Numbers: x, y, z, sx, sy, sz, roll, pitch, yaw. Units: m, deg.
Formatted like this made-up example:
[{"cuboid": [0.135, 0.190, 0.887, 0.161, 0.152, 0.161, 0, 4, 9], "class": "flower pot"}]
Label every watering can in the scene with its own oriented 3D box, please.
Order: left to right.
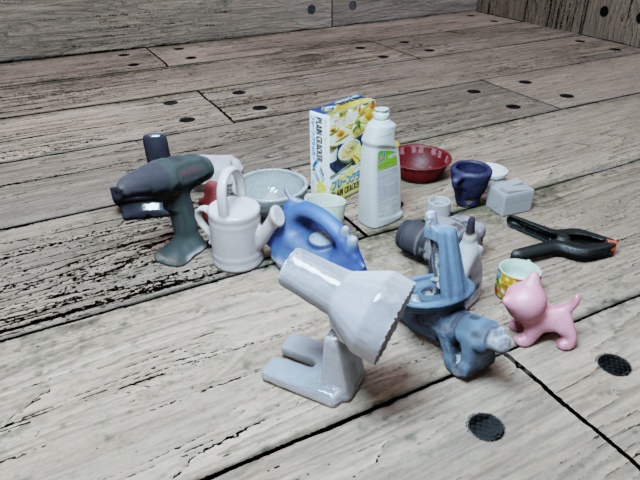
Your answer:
[{"cuboid": [-0.152, -0.045, 1.069, 0.173, 0.194, 0.101, -2, 31, -2], "class": "watering can"}]

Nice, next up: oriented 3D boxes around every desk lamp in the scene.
[{"cuboid": [0.021, 0.119, 0.776, 0.202, 0.214, 0.118, 14, 34, 22], "class": "desk lamp"}]

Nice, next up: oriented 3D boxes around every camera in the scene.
[{"cuboid": [0.224, -0.006, 1.090, 0.136, 0.101, 0.143, 24, 39, 35], "class": "camera"}]

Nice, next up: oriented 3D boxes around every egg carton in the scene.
[{"cuboid": [-0.261, -0.159, 1.382, 0.150, 0.069, 0.107, 1, 31, 2], "class": "egg carton"}]

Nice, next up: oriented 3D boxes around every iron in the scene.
[{"cuboid": [0.010, 0.004, 1.037, 0.119, 0.141, 0.257, -26, 39, -35], "class": "iron"}]

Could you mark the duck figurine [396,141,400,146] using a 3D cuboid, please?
[{"cuboid": [0.182, -0.285, 1.571, 0.077, 0.086, 0.104, -3, 31, -5], "class": "duck figurine"}]

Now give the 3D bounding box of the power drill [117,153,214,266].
[{"cuboid": [-0.279, -0.062, 1.084, 0.075, 0.208, 0.230, 13, 34, 21], "class": "power drill"}]

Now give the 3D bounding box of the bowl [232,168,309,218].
[{"cuboid": [-0.108, -0.094, 1.266, 0.167, 0.075, 0.167, 0, 31, 0], "class": "bowl"}]

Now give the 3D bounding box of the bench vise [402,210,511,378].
[{"cuboid": [0.201, 0.074, 0.842, 0.206, 0.220, 0.122, 22, 38, 33], "class": "bench vise"}]

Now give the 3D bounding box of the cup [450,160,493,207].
[{"cuboid": [0.327, -0.117, 1.280, 0.091, 0.095, 0.118, 25, 39, 35], "class": "cup"}]

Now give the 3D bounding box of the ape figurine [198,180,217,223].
[{"cuboid": [-0.227, -0.086, 1.238, 0.077, 0.092, 0.076, 6, 32, 11], "class": "ape figurine"}]

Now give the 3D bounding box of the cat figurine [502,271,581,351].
[{"cuboid": [0.339, 0.105, 0.888, 0.127, 0.118, 0.067, 1, 31, 3], "class": "cat figurine"}]

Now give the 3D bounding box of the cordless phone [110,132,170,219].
[{"cuboid": [-0.386, -0.146, 1.249, 0.148, 0.185, 0.094, -9, 32, -14], "class": "cordless phone"}]

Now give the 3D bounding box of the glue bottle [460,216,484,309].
[{"cuboid": [0.242, 0.038, 0.947, 0.078, 0.173, 0.037, -26, 39, -36], "class": "glue bottle"}]
